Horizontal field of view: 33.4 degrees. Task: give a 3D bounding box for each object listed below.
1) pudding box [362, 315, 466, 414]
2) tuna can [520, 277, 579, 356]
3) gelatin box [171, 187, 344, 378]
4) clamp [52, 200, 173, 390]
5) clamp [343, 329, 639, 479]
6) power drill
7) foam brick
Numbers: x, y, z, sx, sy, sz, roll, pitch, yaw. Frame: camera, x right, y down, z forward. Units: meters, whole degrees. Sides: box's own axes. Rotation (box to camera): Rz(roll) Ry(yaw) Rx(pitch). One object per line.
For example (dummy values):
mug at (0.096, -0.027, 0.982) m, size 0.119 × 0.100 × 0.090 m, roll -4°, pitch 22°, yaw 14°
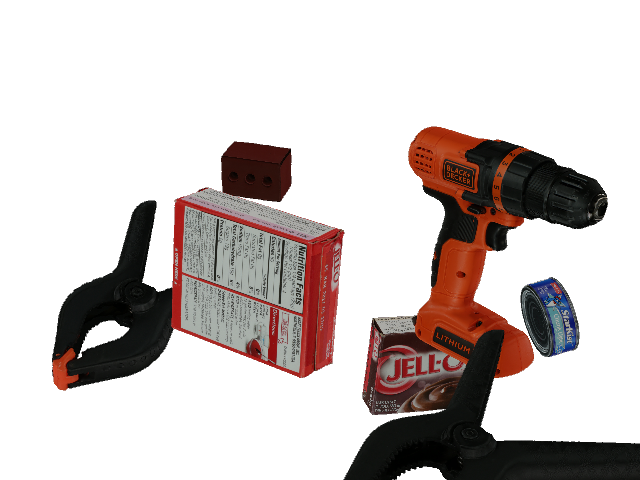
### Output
pudding box at (0.101, 0.117, 1.020) m, size 0.113 × 0.090 × 0.039 m, roll -3°, pitch 28°, yaw -17°
tuna can at (0.256, 0.086, 1.198) m, size 0.033 × 0.086 × 0.086 m, roll -15°, pitch 2°, yaw -8°
gelatin box at (-0.033, 0.020, 0.538) m, size 0.089 × 0.073 × 0.030 m, roll 17°, pitch 25°, yaw 30°
clamp at (-0.137, 0.038, 0.776) m, size 0.120 × 0.039 × 0.171 m, roll 36°, pitch 50°, yaw 26°
clamp at (0.090, 0.127, 0.671) m, size 0.209 × 0.036 × 0.165 m, roll -16°, pitch 34°, yaw -23°
power drill at (0.143, 0.012, 0.864) m, size 0.057 × 0.188 × 0.185 m, roll -14°, pitch 27°, yaw -37°
foam brick at (-0.079, -0.085, 1.317) m, size 0.078 × 0.053 × 0.051 m, roll 8°, pitch 29°, yaw 13°
